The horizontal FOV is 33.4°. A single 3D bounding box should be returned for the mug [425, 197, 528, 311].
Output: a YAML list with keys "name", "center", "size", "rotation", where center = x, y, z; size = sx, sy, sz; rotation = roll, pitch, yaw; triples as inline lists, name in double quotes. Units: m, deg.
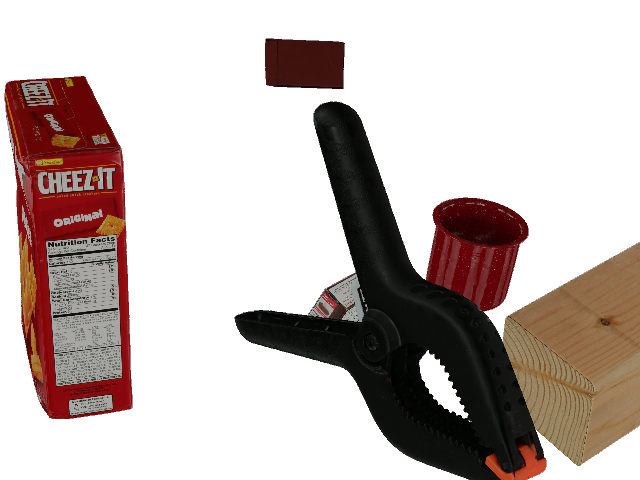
- name: "mug"
  center: [0.144, 0.009, 1.051]
  size: [0.093, 0.081, 0.117]
  rotation: [-7, 34, -22]

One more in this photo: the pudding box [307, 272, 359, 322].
- name: "pudding box"
  center: [0.027, 0.080, 1.235]
  size: [0.039, 0.090, 0.113]
  rotation: [41, 34, 14]

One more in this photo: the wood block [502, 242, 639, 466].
- name: "wood block"
  center: [0.245, 0.069, 0.817]
  size: [0.205, 0.090, 0.091]
  rotation: [-25, 44, -25]

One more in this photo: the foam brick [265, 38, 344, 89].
- name: "foam brick"
  center: [-0.018, -0.192, 1.161]
  size: [0.078, 0.051, 0.053]
  rotation: [0, 12, -16]

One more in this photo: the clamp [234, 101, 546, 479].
- name: "clamp"
  center: [0.038, 0.038, 0.550]
  size: [0.036, 0.165, 0.210]
  rotation: [-14, 41, -40]

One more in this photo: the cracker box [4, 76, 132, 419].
- name: "cracker box"
  center: [-0.194, 0.002, 0.811]
  size: [0.072, 0.214, 0.164]
  rotation: [-7, 28, -19]

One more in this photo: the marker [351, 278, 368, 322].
- name: "marker"
  center: [0.041, 0.068, 0.869]
  size: [0.020, 0.020, 0.121]
  rotation: [0, 28, -5]
